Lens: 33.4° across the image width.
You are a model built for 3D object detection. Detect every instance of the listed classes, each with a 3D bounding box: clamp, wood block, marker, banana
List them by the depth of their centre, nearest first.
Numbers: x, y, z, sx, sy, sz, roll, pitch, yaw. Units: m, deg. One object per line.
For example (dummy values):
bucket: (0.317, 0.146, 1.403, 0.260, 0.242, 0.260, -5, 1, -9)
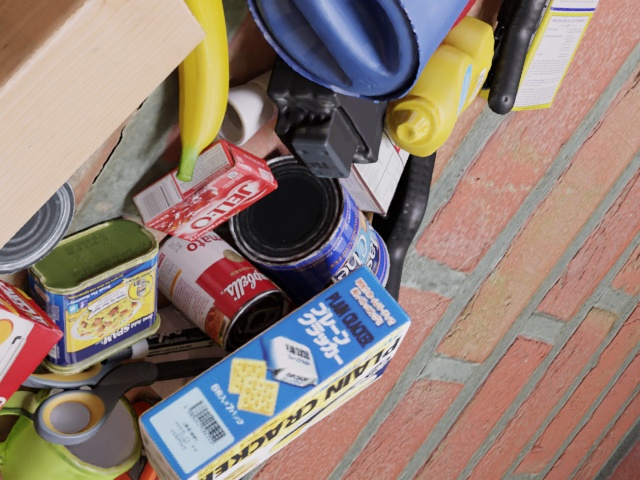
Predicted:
wood block: (-0.179, -0.089, 0.612, 0.206, 0.090, 0.090, -48, 150, -6)
banana: (-0.084, -0.133, 0.725, 0.069, 0.037, 0.198, -85, 177, -45)
marker: (-0.127, 0.084, 0.864, 0.120, 0.020, 0.020, -6, 129, -40)
clamp: (0.183, -0.206, 1.007, 0.039, 0.120, 0.171, 17, 100, -13)
clamp: (0.069, 0.002, 1.031, 0.036, 0.164, 0.210, 15, 109, -15)

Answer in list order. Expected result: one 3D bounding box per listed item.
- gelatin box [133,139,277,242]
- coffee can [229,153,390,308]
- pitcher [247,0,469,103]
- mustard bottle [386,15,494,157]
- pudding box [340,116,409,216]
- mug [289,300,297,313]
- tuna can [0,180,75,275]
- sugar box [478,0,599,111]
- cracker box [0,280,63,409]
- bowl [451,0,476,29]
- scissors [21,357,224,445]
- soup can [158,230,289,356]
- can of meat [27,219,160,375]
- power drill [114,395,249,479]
gelatin box: (-0.087, -0.036, 0.821, 0.089, 0.030, 0.073, -31, 160, 15)
coffee can: (-0.006, 0.001, 0.935, 0.103, 0.103, 0.140, -48, 150, -5)
pitcher: (0.065, -0.225, 0.722, 0.242, 0.145, 0.149, -54, -170, -27)
mustard bottle: (0.099, -0.124, 0.912, 0.191, 0.058, 0.096, -53, 167, -57)
pudding box: (0.043, -0.084, 0.946, 0.090, 0.039, 0.113, -67, 152, -15)
mug: (-0.044, 0.108, 0.998, 0.093, 0.117, 0.081, -60, 164, -56)
tuna can: (-0.206, -0.019, 0.708, 0.086, 0.034, 0.086, -34, 147, -27)
sugar box: (0.230, -0.218, 1.075, 0.093, 0.048, 0.176, -12, 129, -48)
cracker box: (-0.289, 0.075, 0.664, 0.164, 0.072, 0.213, -49, 152, -1)
bowl: (0.088, -0.218, 0.869, 0.161, 0.055, 0.162, -34, 146, -27)
scissors: (-0.145, 0.122, 0.844, 0.201, 0.096, 0.016, 11, 139, -26)
soup can: (-0.083, 0.040, 0.873, 0.068, 0.102, 0.068, -34, 147, -27)
can of meat: (-0.170, 0.040, 0.803, 0.101, 0.057, 0.084, -27, 141, -36)
power drill: (-0.124, 0.206, 1.054, 0.187, 0.057, 0.185, -8, 127, -54)
